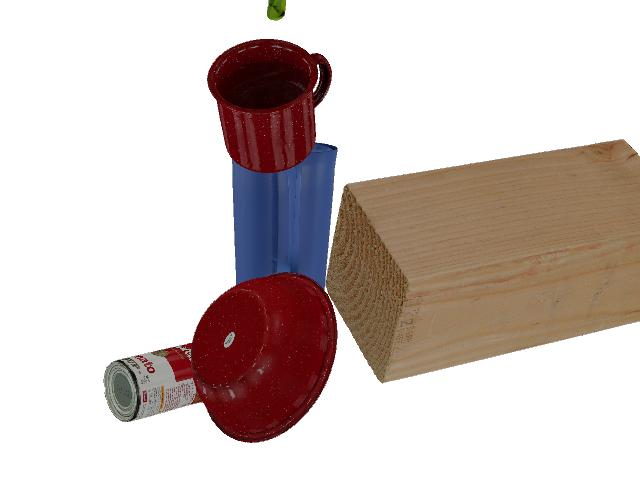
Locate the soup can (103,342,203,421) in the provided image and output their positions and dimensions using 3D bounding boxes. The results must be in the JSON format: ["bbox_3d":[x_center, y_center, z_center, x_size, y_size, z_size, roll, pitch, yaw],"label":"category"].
[{"bbox_3d":[-0.175,0.153,1.157,0.102,0.068,0.069,-9,6,-42],"label":"soup can"}]

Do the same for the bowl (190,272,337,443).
[{"bbox_3d":[-0.064,0.095,0.950,0.162,0.162,0.055,0,-22,42],"label":"bowl"}]

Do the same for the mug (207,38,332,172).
[{"bbox_3d":[-0.037,-0.119,0.925,0.117,0.081,0.093,-37,57,-24],"label":"mug"}]

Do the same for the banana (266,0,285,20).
[{"bbox_3d":[-0.090,-0.190,0.678,0.198,0.069,0.037,19,-34,30],"label":"banana"}]

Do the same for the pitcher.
[{"bbox_3d":[-0.048,-0.003,1.336,0.145,0.243,0.148,11,14,38],"label":"pitcher"}]

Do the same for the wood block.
[{"bbox_3d":[0.118,0.009,0.673,0.205,0.090,0.091,-10,45,-22],"label":"wood block"}]
